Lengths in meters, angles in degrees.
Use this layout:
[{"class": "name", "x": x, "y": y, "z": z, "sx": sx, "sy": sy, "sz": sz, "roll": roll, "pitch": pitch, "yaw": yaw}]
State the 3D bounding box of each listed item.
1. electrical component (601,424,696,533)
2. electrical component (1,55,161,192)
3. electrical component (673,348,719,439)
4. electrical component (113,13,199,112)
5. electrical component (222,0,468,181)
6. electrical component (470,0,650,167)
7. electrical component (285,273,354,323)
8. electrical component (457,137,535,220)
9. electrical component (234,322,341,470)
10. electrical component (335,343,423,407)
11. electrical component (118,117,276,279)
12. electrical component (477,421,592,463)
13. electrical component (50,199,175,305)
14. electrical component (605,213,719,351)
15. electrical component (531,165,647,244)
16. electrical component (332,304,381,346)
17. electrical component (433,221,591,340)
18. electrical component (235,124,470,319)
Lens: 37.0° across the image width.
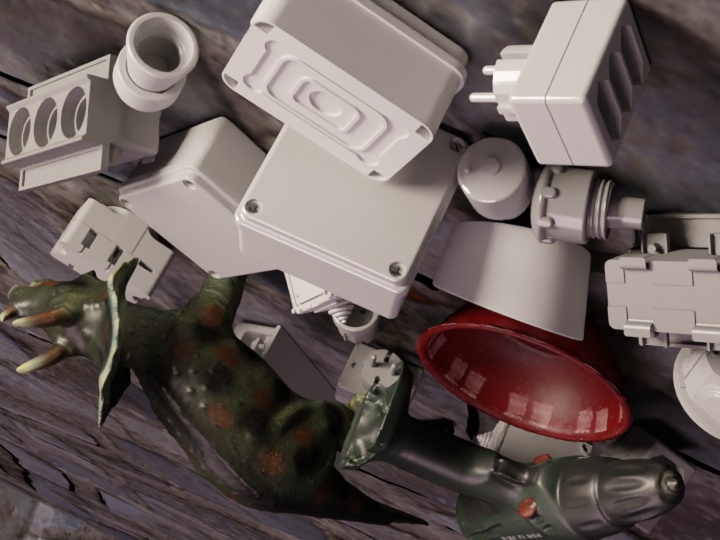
[{"class": "electrical component", "x": 0.221, "y": 0.163, "z": 0.879, "sx": 0.047, "sy": 0.065, "sz": 0.077, "roll": 36, "pitch": -178, "yaw": -19}, {"class": "electrical component", "x": -0.197, "y": -0.099, "z": 0.765, "sx": 0.063, "sy": 0.078, "sz": 0.121, "roll": 10, "pitch": 170, "yaw": -42}, {"class": "electrical component", "x": 0.236, "y": 0.062, "z": 0.653, "sx": 0.080, "sy": 0.080, "sz": 0.051, "roll": 22, "pitch": 149, "yaw": 9}, {"class": "electrical component", "x": -0.129, "y": -0.129, "z": 0.676, "sx": 0.045, "sy": 0.045, "sz": 0.055, "roll": 32, "pitch": 154, "yaw": -11}, {"class": "electrical component", "x": -0.008, "y": -0.110, "z": 0.584, "sx": 0.113, "sy": 0.057, "sz": 0.078, "roll": 32, "pitch": 154, "yaw": -11}, {"class": "electrical component", "x": 0.090, "y": -0.090, "z": 0.520, "sx": 0.077, "sy": 0.065, "sz": 0.047, "roll": 6, "pitch": 148, "yaw": 35}, {"class": "electrical component", "x": -0.014, "y": -0.013, "z": 0.725, "sx": 0.061, "sy": 0.096, "sz": 0.062, "roll": -11, "pitch": 172, "yaw": -31}, {"class": "electrical component", "x": 0.083, "y": -0.049, "z": 0.635, "sx": 0.040, "sy": 0.040, "sz": 0.078, "roll": 16, "pitch": 170, "yaw": 21}, {"class": "electrical component", "x": -0.083, "y": 0.146, "z": 1.071, "sx": 0.060, "sy": 0.105, "sz": 0.186, "roll": 7, "pitch": 148, "yaw": 34}, {"class": "electrical component", "x": 0.018, "y": 0.095, "z": 0.951, "sx": 0.066, "sy": 0.047, "sz": 0.076, "roll": 23, "pitch": 154, "yaw": 7}, {"class": "electrical component", "x": -0.102, "y": -0.049, "z": 0.784, "sx": 0.109, "sy": 0.056, "sz": 0.109, "roll": 42, "pitch": 150, "yaw": -29}, {"class": "electrical component", "x": 0.146, "y": 0.171, "z": 0.957, "sx": 0.096, "sy": 0.061, "sz": 0.061, "roll": 24, "pitch": 154, "yaw": 4}, {"class": "electrical component", "x": -0.215, "y": -0.018, "z": 0.948, "sx": 0.089, "sy": 0.055, "sz": 0.050, "roll": 35, "pitch": 153, "yaw": -17}, {"class": "electrical component", "x": 0.202, "y": 0.010, "z": 0.591, "sx": 0.121, "sy": 0.063, "sz": 0.078, "roll": 2, "pitch": 103, "yaw": 41}, {"class": "electrical component", "x": 0.130, "y": -0.035, "z": 0.611, "sx": 0.062, "sy": 0.048, "sz": 0.048, "roll": 9, "pitch": 150, "yaw": 19}, {"class": "electrical component", "x": -0.002, "y": 0.038, "z": 0.876, "sx": 0.040, "sy": 0.040, "sz": 0.046, "roll": 21, "pitch": 160, "yaw": 11}, {"class": "electrical component", "x": 0.097, "y": 0.007, "z": 0.678, "sx": 0.099, "sy": 0.064, "sz": 0.099, "roll": 13, "pitch": 171, "yaw": 2}, {"class": "electrical component", "x": -0.004, "y": -0.043, "z": 0.646, "sx": 0.109, "sy": 0.108, "sz": 0.056, "roll": 24, "pitch": 157, "yaw": 6}]
